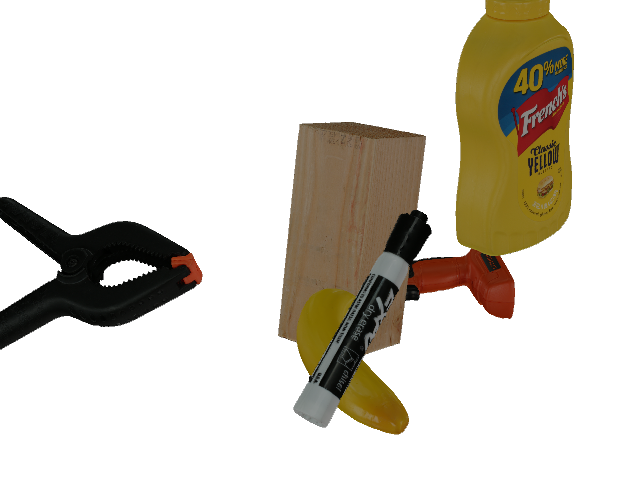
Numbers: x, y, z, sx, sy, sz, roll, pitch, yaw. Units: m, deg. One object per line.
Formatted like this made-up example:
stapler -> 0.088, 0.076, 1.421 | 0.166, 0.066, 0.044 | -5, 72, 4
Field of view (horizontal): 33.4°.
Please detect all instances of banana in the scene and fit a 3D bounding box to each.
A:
banana -> 0.018, 0.077, 0.772 | 0.069, 0.037, 0.198 | -4, 24, -1

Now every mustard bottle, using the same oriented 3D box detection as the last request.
mustard bottle -> 0.131, -0.092, 0.716 | 0.096, 0.192, 0.058 | -24, 33, -34

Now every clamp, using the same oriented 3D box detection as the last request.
clamp -> -0.200, 0.020, 0.874 | 0.210, 0.164, 0.036 | -9, -36, 9

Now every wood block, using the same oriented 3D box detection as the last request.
wood block -> 0.029, -0.004, 1.016 | 0.090, 0.206, 0.090 | 15, 16, 35

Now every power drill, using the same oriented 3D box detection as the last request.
power drill -> 0.115, 0.057, 1.181 | 0.187, 0.057, 0.184 | -3, 28, -5

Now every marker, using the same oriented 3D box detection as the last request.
marker -> 0.023, 0.037, 0.536 | 0.020, 0.121, 0.020 | 27, -17, 9
